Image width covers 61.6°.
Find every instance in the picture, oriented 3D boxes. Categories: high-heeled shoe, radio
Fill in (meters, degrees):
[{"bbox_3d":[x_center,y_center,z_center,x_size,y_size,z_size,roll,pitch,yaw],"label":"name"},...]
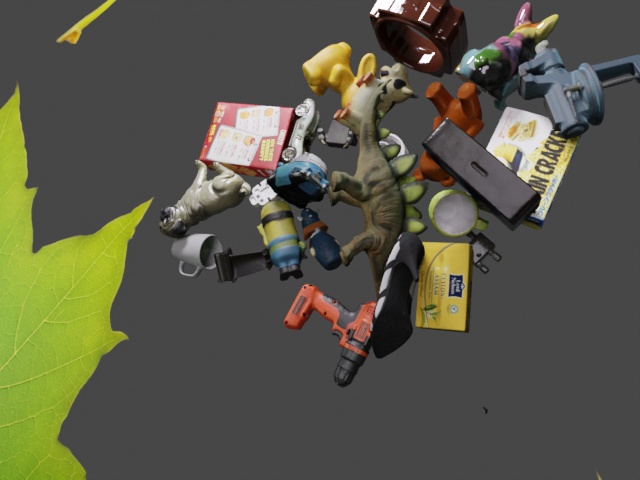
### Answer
[{"bbox_3d":[0.144,0.106,1.066,0.086,0.248,0.145,14,32,-13],"label":"high-heeled shoe"},{"bbox_3d":[0.304,-0.120,1.009,0.073,0.131,0.230,-46,68,11],"label":"radio"}]

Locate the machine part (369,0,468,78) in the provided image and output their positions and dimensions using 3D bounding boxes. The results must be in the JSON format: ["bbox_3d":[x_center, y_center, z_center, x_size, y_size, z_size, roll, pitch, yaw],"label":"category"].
[{"bbox_3d":[0.220,-0.460,1.195,0.201,0.201,0.087,30,86,24],"label":"machine part"}]

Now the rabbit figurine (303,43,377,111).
[{"bbox_3d":[0.064,-0.373,1.283,0.162,0.122,0.173,-33,79,-5],"label":"rabbit figurine"}]

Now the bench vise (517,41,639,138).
[{"bbox_3d":[0.518,-0.309,1.041,0.241,0.128,0.224,-14,53,12],"label":"bench vise"}]

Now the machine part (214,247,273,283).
[{"bbox_3d":[-0.175,0.053,1.231,0.139,0.039,0.084,-9,85,12],"label":"machine part"}]

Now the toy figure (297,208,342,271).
[{"bbox_3d":[-0.004,-0.004,1.190,0.057,0.064,0.154,-51,55,34],"label":"toy figure"}]

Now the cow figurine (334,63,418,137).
[{"bbox_3d":[0.135,-0.315,1.212,0.195,0.127,0.086,-56,22,-7],"label":"cow figurine"}]

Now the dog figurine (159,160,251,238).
[{"bbox_3d":[-0.268,-0.074,1.252,0.173,0.121,0.190,10,63,39],"label":"dog figurine"}]

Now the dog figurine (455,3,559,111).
[{"bbox_3d":[0.400,-0.402,1.135,0.109,0.191,0.219,39,102,31],"label":"dog figurine"}]

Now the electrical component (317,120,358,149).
[{"bbox_3d":[0.046,-0.247,1.265,0.102,0.045,0.078,17,79,23],"label":"electrical component"}]

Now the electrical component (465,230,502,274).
[{"bbox_3d":[0.320,0.021,1.094,0.063,0.021,0.094,-43,65,1],"label":"electrical component"}]

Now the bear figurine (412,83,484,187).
[{"bbox_3d":[0.262,-0.219,1.143,0.120,0.131,0.196,21,74,45],"label":"bear figurine"}]

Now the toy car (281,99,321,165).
[{"bbox_3d":[-0.041,-0.237,1.274,0.056,0.073,0.201,12,76,20],"label":"toy car"}]

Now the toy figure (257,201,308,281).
[{"bbox_3d":[-0.080,-0.003,1.197,0.082,0.089,0.180,0,59,-28],"label":"toy figure"}]

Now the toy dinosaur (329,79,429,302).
[{"bbox_3d":[0.119,-0.101,1.123,0.199,0.105,0.471,-7,90,-8],"label":"toy dinosaur"}]

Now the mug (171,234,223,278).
[{"bbox_3d":[-0.299,0.036,1.267,0.107,0.080,0.109,8,73,32],"label":"mug"}]

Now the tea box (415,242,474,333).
[{"bbox_3d":[0.246,0.093,1.056,0.098,0.068,0.169,0,77,23],"label":"tea box"}]

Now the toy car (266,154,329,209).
[{"bbox_3d":[-0.037,-0.139,1.169,0.162,0.109,0.103,-10,48,59],"label":"toy car"}]
